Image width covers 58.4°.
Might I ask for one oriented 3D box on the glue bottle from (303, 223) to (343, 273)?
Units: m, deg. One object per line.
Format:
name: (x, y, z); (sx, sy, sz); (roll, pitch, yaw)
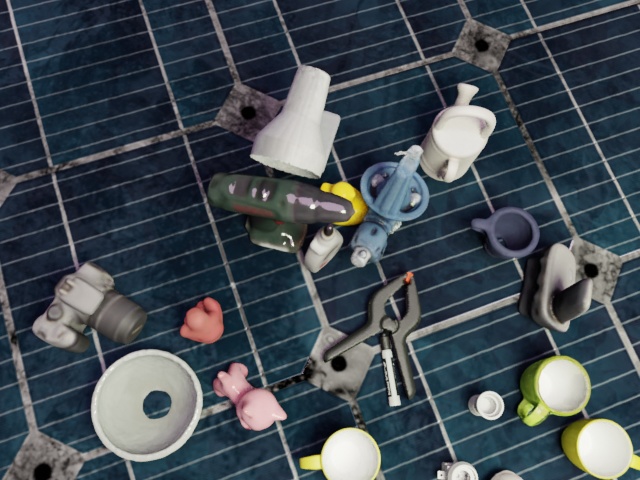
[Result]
glue bottle: (0.009, 0.003, 0.947); (0.037, 0.173, 0.078); (39, 75, 8)

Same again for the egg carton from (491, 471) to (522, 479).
egg carton: (0.285, 0.446, 0.897); (0.107, 0.069, 0.150); (39, 75, 7)

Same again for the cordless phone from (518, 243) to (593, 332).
cordless phone: (0.413, 0.070, 0.952); (0.094, 0.185, 0.147); (11, 74, 0)

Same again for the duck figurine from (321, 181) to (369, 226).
duck figurine: (0.043, -0.072, 1.017); (0.104, 0.086, 0.077); (19, 74, 2)

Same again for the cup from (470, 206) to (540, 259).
cup: (0.313, -0.006, 1.013); (0.117, 0.095, 0.092); (13, 74, 0)

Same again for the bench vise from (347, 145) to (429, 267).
bench vise: (0.122, -0.054, 0.948); (0.121, 0.220, 0.207); (10, 74, -1)

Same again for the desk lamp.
desk lamp: (-0.034, -0.184, 0.976); (0.118, 0.213, 0.203); (17, 74, 1)

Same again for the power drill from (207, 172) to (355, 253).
power drill: (-0.064, -0.045, 0.938); (0.229, 0.208, 0.076); (13, 74, 0)

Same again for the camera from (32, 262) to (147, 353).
camera: (-0.364, 0.123, 0.924); (0.136, 0.101, 0.143); (30, 74, 5)

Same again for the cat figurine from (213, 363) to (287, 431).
cat figurine: (-0.114, 0.250, 0.898); (0.127, 0.118, 0.067); (42, 76, 8)

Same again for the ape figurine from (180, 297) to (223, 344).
ape figurine: (-0.196, 0.132, 0.939); (0.078, 0.092, 0.076); (-30, 78, -11)

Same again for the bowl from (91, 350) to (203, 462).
bowl: (-0.267, 0.260, 0.906); (0.167, 0.075, 0.167); (1, 74, -4)

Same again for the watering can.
watering can: (0.242, -0.192, 1.008); (0.101, 0.194, 0.173); (-8, 75, -6)
